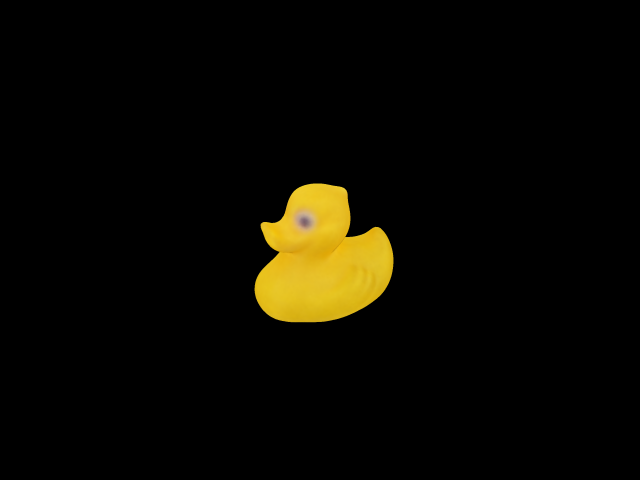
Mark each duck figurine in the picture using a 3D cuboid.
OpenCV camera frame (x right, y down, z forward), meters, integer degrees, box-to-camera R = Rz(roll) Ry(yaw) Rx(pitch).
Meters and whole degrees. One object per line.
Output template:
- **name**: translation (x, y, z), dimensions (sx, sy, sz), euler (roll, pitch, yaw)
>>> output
- **duck figurine**: translation (0.004, 0.001, 0.400), dimensions (0.105, 0.086, 0.077), euler (-13, 32, -22)
